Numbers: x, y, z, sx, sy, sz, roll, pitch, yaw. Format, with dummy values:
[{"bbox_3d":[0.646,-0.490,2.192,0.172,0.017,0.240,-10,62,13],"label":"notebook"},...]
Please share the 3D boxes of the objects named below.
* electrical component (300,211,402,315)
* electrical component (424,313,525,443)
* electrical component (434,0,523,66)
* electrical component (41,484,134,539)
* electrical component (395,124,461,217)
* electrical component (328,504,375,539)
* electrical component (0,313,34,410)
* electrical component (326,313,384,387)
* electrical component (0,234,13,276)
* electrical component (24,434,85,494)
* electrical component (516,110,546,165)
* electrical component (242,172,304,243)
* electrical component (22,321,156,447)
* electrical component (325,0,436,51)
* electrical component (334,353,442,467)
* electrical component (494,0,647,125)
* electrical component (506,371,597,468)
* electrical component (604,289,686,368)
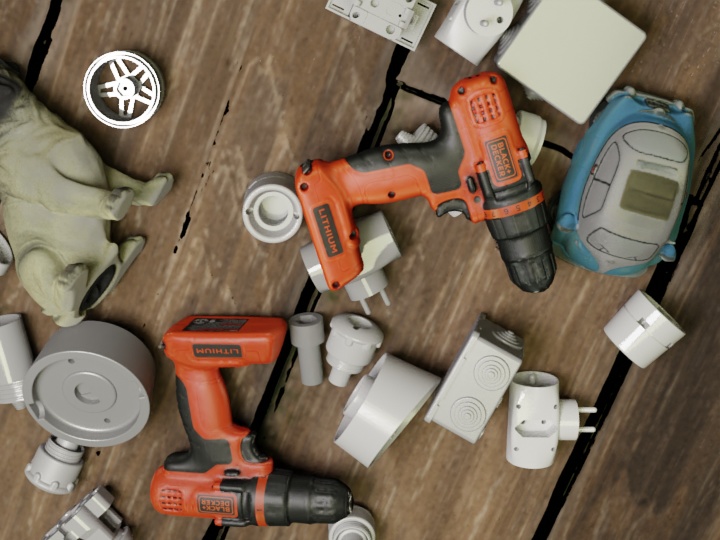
[{"bbox_3d":[0.000,0.000,0.924,0.077,0.044,0.079,-25,104,5],"label":"electrical component"},{"bbox_3d":[0.101,0.093,0.923,0.048,0.100,0.099,29,102,5],"label":"electrical component"},{"bbox_3d":[0.100,-0.205,0.854,0.043,0.079,0.077,32,102,-10],"label":"electrical component"},{"bbox_3d":[-0.244,0.242,0.976,0.078,0.058,0.057,-42,99,9],"label":"electrical component"},{"bbox_3d":[0.063,-0.087,0.903,0.081,0.043,0.043,40,100,-11],"label":"electrical component"},{"bbox_3d":[-0.007,0.243,0.978,0.043,0.062,0.043,0,105,-1],"label":"electrical component"},{"bbox_3d":[-0.307,0.083,0.940,0.043,0.043,0.081,-11,105,2],"label":"electrical component"},{"bbox_3d":[-0.010,0.072,0.944,0.048,0.048,0.062,18,111,-6],"label":"electrical component"},{"bbox_3d":[-0.333,-0.008,0.909,0.057,0.058,0.078,-37,102,11],"label":"electrical component"},{"bbox_3d":[-0.267,0.166,0.963,0.048,0.048,0.062,26,96,-8],"label":"electrical component"},{"bbox_3d":[0.122,-0.114,0.896,0.055,0.045,0.045,16,104,-6],"label":"electrical component"},{"bbox_3d":[-0.072,-0.052,0.907,0.055,0.047,0.055,0,105,-1],"label":"electrical component"},{"bbox_3d":[-0.229,0.093,0.930,0.108,0.060,0.108,2,125,3],"label":"electrical component"},{"bbox_3d":[0.017,-0.210,0.860,0.081,0.063,0.042,24,104,-7],"label":"electrical component"},{"bbox_3d":[0.023,0.122,0.931,0.064,0.099,0.099,31,102,-2],"label":"electrical component"},{"bbox_3d":[0.168,-0.181,0.878,0.100,0.048,0.099,33,102,-9],"label":"electrical component"},{"bbox_3d":[0.172,0.134,0.963,0.079,0.043,0.077,0,104,-1],"label":"electrical component"},{"bbox_3d":[0.247,0.052,0.938,0.055,0.055,0.047,41,104,-10],"label":"electrical component"}]
